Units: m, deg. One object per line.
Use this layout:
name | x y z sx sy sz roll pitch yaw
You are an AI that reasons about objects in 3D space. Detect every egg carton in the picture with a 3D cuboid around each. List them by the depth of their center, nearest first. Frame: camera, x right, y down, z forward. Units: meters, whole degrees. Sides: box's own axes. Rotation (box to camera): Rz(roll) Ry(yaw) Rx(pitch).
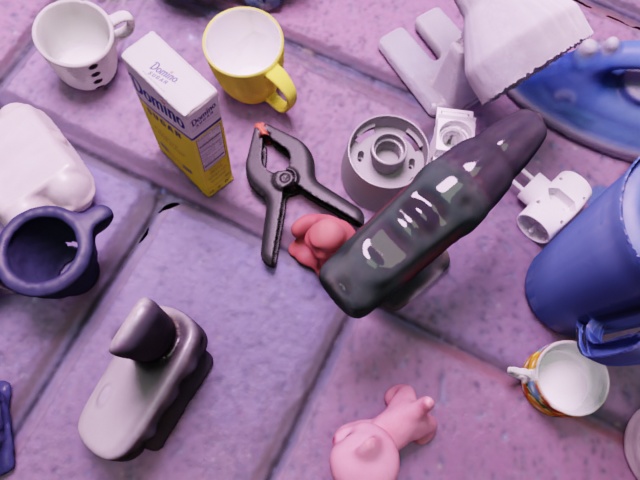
egg carton | -0.320 -0.077 0.627 0.107 0.069 0.150 -39 77 -13

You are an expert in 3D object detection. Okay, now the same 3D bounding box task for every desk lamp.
desk lamp | 0.163 -0.220 0.613 0.118 0.213 0.203 -32 75 -11

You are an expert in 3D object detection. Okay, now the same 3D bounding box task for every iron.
iron | 0.355 -0.175 0.642 0.258 0.141 0.119 14 72 3

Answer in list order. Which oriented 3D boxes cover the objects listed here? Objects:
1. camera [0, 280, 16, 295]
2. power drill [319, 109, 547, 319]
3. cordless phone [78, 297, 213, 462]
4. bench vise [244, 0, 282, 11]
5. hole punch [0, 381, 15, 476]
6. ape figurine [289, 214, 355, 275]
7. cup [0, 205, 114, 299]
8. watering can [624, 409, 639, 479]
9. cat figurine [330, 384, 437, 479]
camera | -0.393 0.043 0.569 0.143 0.101 0.137 21 72 5
power drill | 0.097 -0.008 0.544 0.230 0.208 0.075 -40 77 -13
cordless phone | -0.170 0.119 0.506 0.094 0.185 0.148 24 73 7
bench vise | -0.116 -0.375 0.653 0.207 0.220 0.121 -10 72 -5
hole punch | -0.354 0.179 0.531 0.108 0.091 0.101 -12 72 -5
ape figurine | 0.006 0.002 0.599 0.076 0.092 0.078 -13 72 -5
cup | -0.254 0.014 0.586 0.118 0.095 0.091 -39 77 -13
watering can | 0.363 0.193 0.493 0.101 0.194 0.173 -11 72 -5
cat figurine | 0.056 0.187 0.526 0.128 0.118 0.067 -37 76 -12
